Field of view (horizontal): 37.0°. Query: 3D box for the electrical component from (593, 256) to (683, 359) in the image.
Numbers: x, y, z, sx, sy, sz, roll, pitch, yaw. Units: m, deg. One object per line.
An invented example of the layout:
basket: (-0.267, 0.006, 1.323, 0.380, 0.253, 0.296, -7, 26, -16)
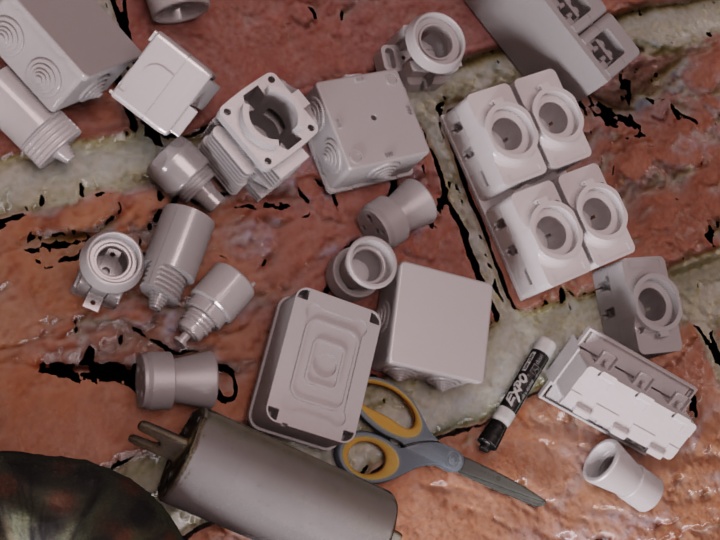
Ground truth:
electrical component: (0.259, 0.036, 0.997, 0.050, 0.056, 0.089, -3, 77, -24)

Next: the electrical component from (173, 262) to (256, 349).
electrical component: (-0.118, 0.029, 0.847, 0.040, 0.040, 0.078, 43, 64, -7)

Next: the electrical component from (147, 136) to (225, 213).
electrical component: (-0.137, -0.073, 0.865, 0.062, 0.043, 0.043, 45, 64, -8)

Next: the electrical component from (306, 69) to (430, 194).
electrical component: (0.003, -0.122, 0.933, 0.100, 0.048, 0.099, -15, 78, -28)

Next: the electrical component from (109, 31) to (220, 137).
electrical component: (-0.151, -0.145, 0.855, 0.061, 0.096, 0.061, 38, 94, -10)

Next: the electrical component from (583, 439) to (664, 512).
electrical component: (0.237, 0.185, 0.956, 0.065, 0.044, 0.044, 36, 65, -16)

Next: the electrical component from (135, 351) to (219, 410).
electrical component: (-0.140, 0.084, 0.820, 0.055, 0.045, 0.045, 1, 75, -23)

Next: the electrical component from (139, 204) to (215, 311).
electrical component: (-0.147, -0.006, 0.842, 0.043, 0.043, 0.081, 23, 68, -16)

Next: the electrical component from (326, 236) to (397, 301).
electrical component: (0.000, 0.000, 0.897, 0.045, 0.055, 0.045, 6, 74, -22)

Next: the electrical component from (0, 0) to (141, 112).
electrical component: (-0.231, -0.175, 0.830, 0.099, 0.048, 0.099, 48, 28, -5)

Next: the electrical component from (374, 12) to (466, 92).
electrical component: (0.060, -0.197, 0.975, 0.078, 0.057, 0.058, -7, 79, -24)

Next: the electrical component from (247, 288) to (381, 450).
electrical component: (-0.037, 0.080, 0.858, 0.078, 0.057, 0.113, 20, 69, -17)

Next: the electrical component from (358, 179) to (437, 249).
electrical component: (0.032, -0.047, 0.929, 0.055, 0.045, 0.045, -33, 90, -26)

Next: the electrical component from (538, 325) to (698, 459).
electrical component: (0.232, 0.114, 0.953, 0.121, 0.063, 0.078, 29, 107, -14)

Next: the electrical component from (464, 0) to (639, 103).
electrical component: (0.182, -0.234, 1.018, 0.062, 0.089, 0.150, -40, 94, -27)

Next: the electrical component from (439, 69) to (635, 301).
electrical component: (0.165, -0.081, 0.986, 0.105, 0.060, 0.186, -21, 85, -26)

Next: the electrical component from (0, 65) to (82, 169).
electrical component: (-0.252, -0.114, 0.827, 0.081, 0.043, 0.043, 46, 64, -6)

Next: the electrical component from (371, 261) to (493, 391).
electrical component: (0.059, 0.049, 0.912, 0.100, 0.048, 0.099, 14, 71, -19)

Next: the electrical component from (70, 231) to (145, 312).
electrical component: (-0.191, -0.002, 0.816, 0.048, 0.055, 0.066, 24, 68, -16)

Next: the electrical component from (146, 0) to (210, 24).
electrical component: (-0.155, -0.236, 0.896, 0.055, 0.055, 0.047, -13, 85, -26)
